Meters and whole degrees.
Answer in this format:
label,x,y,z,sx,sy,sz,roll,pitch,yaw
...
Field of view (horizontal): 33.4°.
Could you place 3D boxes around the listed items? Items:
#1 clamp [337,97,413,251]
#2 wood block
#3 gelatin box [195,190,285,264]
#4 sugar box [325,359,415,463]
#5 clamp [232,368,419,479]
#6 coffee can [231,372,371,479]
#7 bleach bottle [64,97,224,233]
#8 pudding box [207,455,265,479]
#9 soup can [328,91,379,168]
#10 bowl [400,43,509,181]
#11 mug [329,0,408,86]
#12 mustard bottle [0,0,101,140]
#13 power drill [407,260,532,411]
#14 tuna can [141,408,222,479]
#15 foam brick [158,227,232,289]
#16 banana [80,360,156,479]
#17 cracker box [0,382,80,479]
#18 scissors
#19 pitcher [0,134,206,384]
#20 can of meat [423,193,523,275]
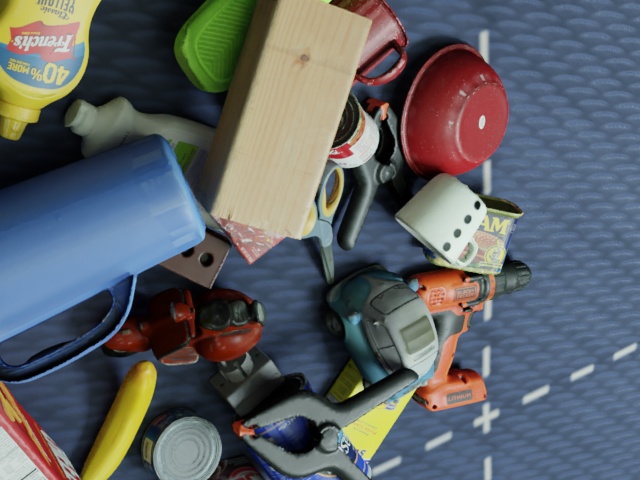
label,x,y,z,sx,sy,sz,roll,pitch,yaw
clamp,0.059,-0.071,1.199,0.120,0.039,0.171,-34,126,-33
wood block,-0.036,-0.116,0.972,0.090,0.090,0.206,16,98,-18
gelatin box,-0.068,-0.033,1.046,0.073,0.030,0.089,-38,111,-4
sugar box,0.036,0.231,1.320,0.093,0.048,0.176,30,92,-37
clamp,0.012,0.203,1.156,0.209,0.036,0.164,16,83,-18
coffee can,-0.021,0.238,1.221,0.102,0.103,0.140,-38,104,-14
bleach bottle,-0.134,-0.080,1.057,0.250,0.068,0.102,26,96,-36
pudding box,-0.115,0.295,1.222,0.113,0.090,0.039,-10,117,-29
soup can,0.020,-0.117,1.109,0.068,0.068,0.102,-57,164,2
bowl,0.164,-0.138,1.209,0.161,0.055,0.162,-20,120,-39
mug,0.037,-0.200,1.084,0.081,0.117,0.093,-41,156,-4
mustard bottle,-0.249,-0.181,0.938,0.096,0.058,0.192,10,106,-37
power drill,0.183,0.116,1.359,0.184,0.057,0.188,-7,112,-27
tuna can,-0.154,0.234,1.192,0.086,0.034,0.086,-4,98,-30
foam brick,-0.136,0.007,1.083,0.078,0.051,0.053,26,94,-11
banana,-0.209,0.195,1.125,0.037,0.069,0.198,24,112,-8
cracker box,-0.299,0.196,1.010,0.072,0.164,0.213,-37,126,-12
scissors,-0.008,0.001,1.155,0.096,0.016,0.202,-38,148,-36
pitcher,-0.226,0.008,0.953,0.242,0.145,0.149,-24,129,-7
can of meat,0.181,-0.010,1.284,0.102,0.057,0.084,11,109,-12
